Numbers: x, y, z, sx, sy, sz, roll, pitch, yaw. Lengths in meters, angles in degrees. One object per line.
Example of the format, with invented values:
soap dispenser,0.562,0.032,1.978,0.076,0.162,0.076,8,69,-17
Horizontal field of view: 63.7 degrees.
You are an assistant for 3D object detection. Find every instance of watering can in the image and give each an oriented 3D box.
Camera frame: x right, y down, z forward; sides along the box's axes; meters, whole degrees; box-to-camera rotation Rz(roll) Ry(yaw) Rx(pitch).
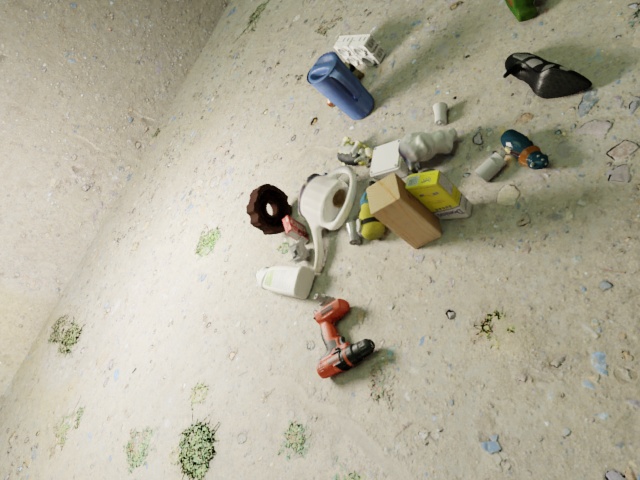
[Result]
watering can,0.005,-0.083,1.649,0.226,0.103,0.348,23,90,52

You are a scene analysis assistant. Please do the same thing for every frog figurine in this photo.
frog figurine,0.305,-0.274,1.457,0.157,0.138,0.124,-43,76,20
